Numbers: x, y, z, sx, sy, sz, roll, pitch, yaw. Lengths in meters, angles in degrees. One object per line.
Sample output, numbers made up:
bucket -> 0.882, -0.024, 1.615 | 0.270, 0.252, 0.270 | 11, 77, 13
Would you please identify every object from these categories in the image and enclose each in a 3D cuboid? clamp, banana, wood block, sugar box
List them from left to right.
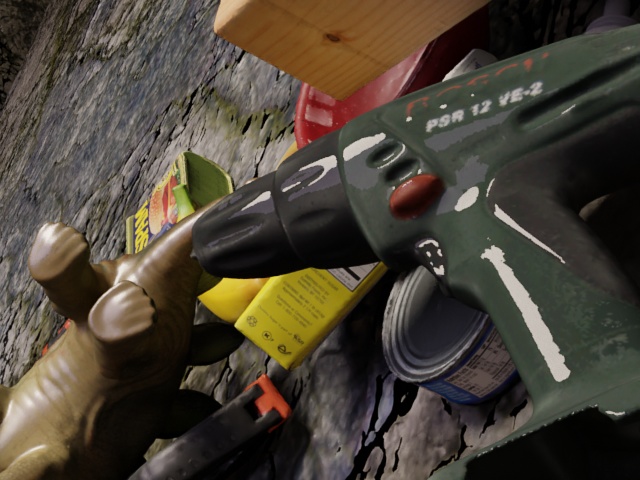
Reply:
clamp -> -0.095, 0.154, 0.637 | 0.210, 0.036, 0.164 | -41, -14, 10
banana -> -0.070, 0.022, 0.746 | 0.037, 0.069, 0.198 | -26, 29, -16
sugar box -> 0.033, -0.016, 0.553 | 0.176, 0.048, 0.093 | -52, -2, 28
wood block -> 0.038, -0.158, 0.525 | 0.206, 0.090, 0.090 | -25, 44, 57

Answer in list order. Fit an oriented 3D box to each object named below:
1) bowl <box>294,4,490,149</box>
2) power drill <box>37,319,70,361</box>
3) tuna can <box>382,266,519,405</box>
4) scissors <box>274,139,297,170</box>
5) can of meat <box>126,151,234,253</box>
bowl -> 0.051, -0.107, 0.637 | 0.162, 0.055, 0.162 | -46, 29, 34
power drill -> -0.220, 0.120, 0.904 | 0.184, 0.057, 0.187 | -53, 12, 14
tuna can -> 0.067, 0.031, 0.487 | 0.086, 0.033, 0.086 | -46, 29, 34
scissors -> 0.013, -0.096, 0.753 | 0.202, 0.016, 0.096 | -65, 24, -4
can of meat -> -0.113, -0.015, 0.879 | 0.084, 0.057, 0.102 | -51, 27, 21
